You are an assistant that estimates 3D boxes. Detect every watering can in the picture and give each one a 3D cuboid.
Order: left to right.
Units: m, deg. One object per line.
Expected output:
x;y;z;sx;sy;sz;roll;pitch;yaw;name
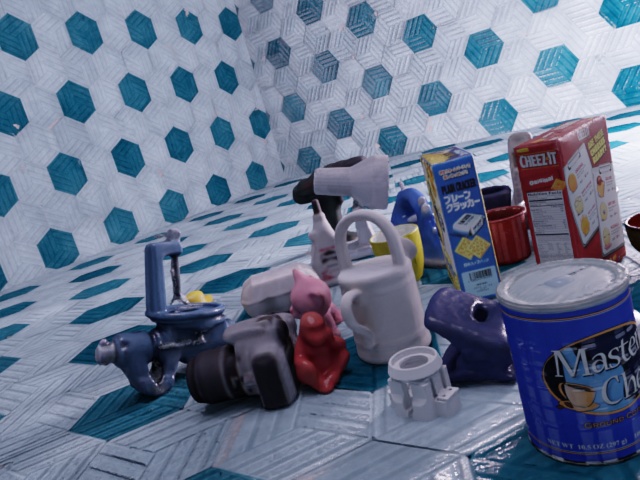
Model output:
0.076;0.051;0.754;0.100;0.194;0.173;-13;12;16;watering can

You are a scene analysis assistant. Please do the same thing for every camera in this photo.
-0.099;0.152;0.747;0.136;0.101;0.143;-15;12;6;camera

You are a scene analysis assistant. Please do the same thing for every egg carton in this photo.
-0.074;0.093;1.068;0.150;0.069;0.107;-17;12;-5;egg carton

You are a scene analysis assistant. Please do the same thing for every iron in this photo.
0.201;-0.039;1.139;0.118;0.141;0.258;-17;12;-2;iron

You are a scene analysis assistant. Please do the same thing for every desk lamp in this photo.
0.077;-0.072;1.280;0.203;0.214;0.118;-15;12;5;desk lamp

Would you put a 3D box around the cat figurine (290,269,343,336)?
-0.011;0.092;0.867;0.067;0.118;0.128;-15;12;6;cat figurine

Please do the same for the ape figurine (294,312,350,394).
-0.004;0.135;0.720;0.078;0.092;0.076;-21;13;-21;ape figurine

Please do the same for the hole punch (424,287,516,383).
0.177;0.100;0.645;0.100;0.091;0.109;-10;13;26;hole punch

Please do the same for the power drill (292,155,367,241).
0.044;-0.090;1.423;0.228;0.208;0.076;-8;14;33;power drill

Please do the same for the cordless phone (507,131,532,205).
0.437;-0.124;1.112;0.147;0.185;0.094;-6;15;39;cordless phone

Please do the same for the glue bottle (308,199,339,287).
0.010;0.004;1.114;0.078;0.173;0.037;-17;12;-6;glue bottle

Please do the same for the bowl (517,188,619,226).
0.435;-0.041;1.002;0.167;0.075;0.167;-15;12;4;bowl

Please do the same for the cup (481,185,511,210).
0.327;-0.049;1.132;0.118;0.095;0.091;-17;12;-6;cup

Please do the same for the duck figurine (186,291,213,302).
-0.219;0.135;1.024;0.077;0.086;0.105;-9;13;29;duck figurine

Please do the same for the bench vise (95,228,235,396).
-0.230;0.105;0.849;0.121;0.220;0.208;-8;14;35;bench vise
